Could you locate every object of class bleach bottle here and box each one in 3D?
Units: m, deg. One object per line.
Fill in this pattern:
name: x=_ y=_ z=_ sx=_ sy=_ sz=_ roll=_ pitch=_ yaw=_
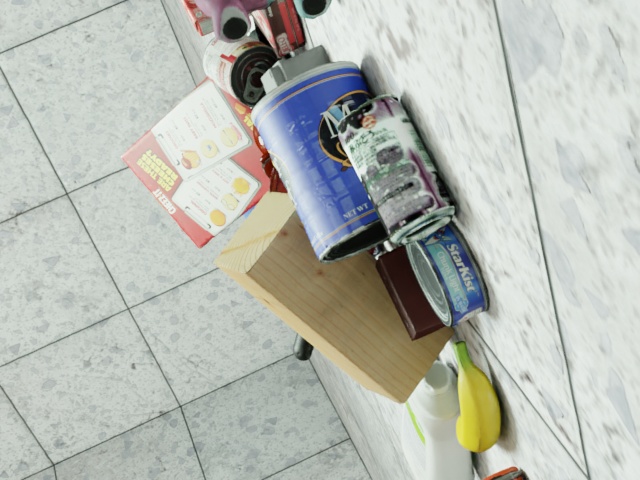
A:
bleach bottle: x=0.131 y=0.204 z=1.179 sx=0.251 sy=0.068 sz=0.103 roll=81 pitch=163 yaw=-60

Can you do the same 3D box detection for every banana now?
banana: x=0.148 y=0.163 z=1.004 sx=0.198 sy=0.037 sz=0.069 roll=78 pitch=-176 yaw=-59

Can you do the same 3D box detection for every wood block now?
wood block: x=0.014 y=0.054 z=1.005 sx=0.206 sy=0.090 sz=0.091 roll=41 pitch=168 yaw=-23

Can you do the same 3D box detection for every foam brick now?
foam brick: x=0.089 y=0.043 z=0.939 sx=0.053 sy=0.051 sz=0.078 roll=91 pitch=154 yaw=-77

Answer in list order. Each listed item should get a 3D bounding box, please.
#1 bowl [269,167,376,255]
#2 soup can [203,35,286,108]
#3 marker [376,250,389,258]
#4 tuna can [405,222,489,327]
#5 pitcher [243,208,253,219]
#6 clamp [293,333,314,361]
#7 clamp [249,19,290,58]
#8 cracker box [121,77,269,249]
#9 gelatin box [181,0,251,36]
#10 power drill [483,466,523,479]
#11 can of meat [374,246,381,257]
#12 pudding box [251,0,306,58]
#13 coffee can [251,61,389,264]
bowl: x=0.015 y=-0.024 z=1.100 sx=0.161 sy=0.055 sz=0.162 roll=33 pitch=-132 yaw=-48
soup can: x=-0.083 y=-0.189 z=1.175 sx=0.102 sy=0.068 sz=0.068 roll=40 pitch=155 yaw=59
marker: x=0.094 y=0.065 z=1.146 sx=0.020 sy=0.020 sz=0.121 roll=77 pitch=167 yaw=-64
tuna can: x=0.100 y=0.025 z=0.856 sx=0.086 sy=0.033 sz=0.086 roll=156 pitch=90 yaw=-84
pitcher: x=-0.091 y=-0.113 z=1.544 sx=0.145 sy=0.149 sz=0.242 roll=14 pitch=147 yaw=30
clamp: x=0.006 y=0.042 z=1.369 sx=0.164 sy=0.036 sz=0.210 roll=-55 pitch=-28 yaw=-50
clamp: x=-0.050 y=-0.207 z=1.246 sx=0.171 sy=0.039 sz=0.120 roll=120 pitch=129 yaw=-82
cracker box: x=-0.130 y=-0.114 z=1.382 sx=0.164 sy=0.214 sz=0.072 roll=50 pitch=-145 yaw=-6
gelatin box: x=-0.115 y=-0.285 z=1.248 sx=0.030 sy=0.089 sz=0.073 roll=72 pitch=172 yaw=-52
power drill: x=0.207 y=0.318 z=0.990 sx=0.188 sy=0.057 sz=0.184 roll=57 pitch=166 yaw=39
can of meat: x=0.060 y=0.054 z=1.229 sx=0.084 sy=0.057 sz=0.102 roll=61 pitch=174 yaw=18
pudding box: x=-0.059 y=-0.258 z=1.105 sx=0.090 sy=0.039 sz=0.113 roll=73 pitch=171 yaw=-56
coffee can: x=0.016 y=-0.065 z=0.901 sx=0.103 sy=0.102 sz=0.140 roll=94 pitch=151 yaw=-78
